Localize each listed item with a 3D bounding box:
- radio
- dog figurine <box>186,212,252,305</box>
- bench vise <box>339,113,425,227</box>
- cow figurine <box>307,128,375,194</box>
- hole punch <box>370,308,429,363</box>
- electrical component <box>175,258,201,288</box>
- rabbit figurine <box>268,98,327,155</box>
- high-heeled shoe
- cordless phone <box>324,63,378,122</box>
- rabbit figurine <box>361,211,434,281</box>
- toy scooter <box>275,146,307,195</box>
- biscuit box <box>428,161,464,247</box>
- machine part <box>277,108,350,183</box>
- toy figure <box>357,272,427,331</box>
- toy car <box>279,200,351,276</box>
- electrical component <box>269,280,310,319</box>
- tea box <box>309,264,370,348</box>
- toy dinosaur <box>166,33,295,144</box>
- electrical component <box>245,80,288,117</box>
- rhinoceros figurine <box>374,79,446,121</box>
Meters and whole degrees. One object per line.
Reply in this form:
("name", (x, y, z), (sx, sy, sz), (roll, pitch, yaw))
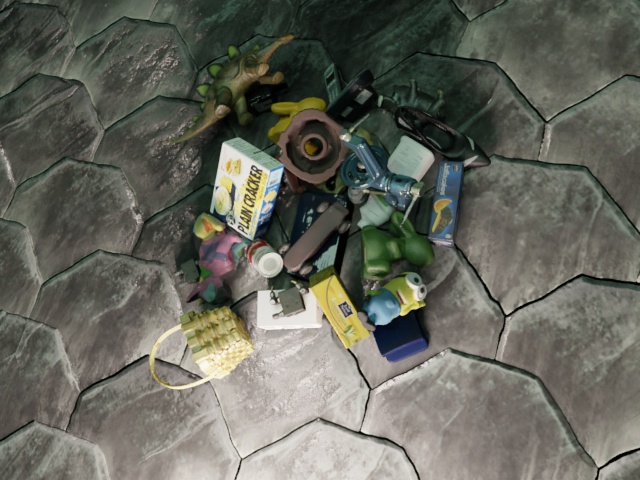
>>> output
("radio", (-0.003, -0.004, 1.352), (0.131, 0.073, 0.229), (9, 76, 18))
("dog figurine", (-0.287, 0.061, 1.393), (0.192, 0.108, 0.219), (32, 87, 16))
("bench vise", (0.122, -0.161, 1.216), (0.129, 0.240, 0.224), (-48, 47, -6))
("cow figurine", (0.070, -0.201, 1.380), (0.127, 0.085, 0.195), (31, 88, 19))
("hole punch", (0.178, 0.210, 1.235), (0.142, 0.092, 0.116), (-27, 66, 10))
("electrical component", (-0.345, 0.086, 1.447), (0.094, 0.021, 0.063), (-28, 70, 5))
("rabbit figurine", (-0.052, -0.314, 1.447), (0.163, 0.121, 0.173), (21, 67, 29))
("high-heeled shoe", (0.298, -0.254, 1.299), (0.249, 0.145, 0.086), (25, 84, 22))
("cordless phone", (0.071, -0.423, 1.432), (0.146, 0.088, 0.184), (-41, 48, 38))
("rabbit figurine", (0.185, 0.021, 1.289), (0.170, 0.121, 0.159), (0, 67, -4))
("toy scooter", (-0.109, -0.161, 1.415), (0.184, 0.075, 0.135), (-33, 95, 29))
("biscuit box", (0.305, -0.089, 1.296), (0.063, 0.059, 0.202), (7, 76, 17))
("machine part", (-0.015, -0.228, 1.317), (0.179, 0.056, 0.179), (0, 96, 4))
("toy figure", (0.160, 0.133, 1.214), (0.180, 0.082, 0.089), (-32, 28, -21))
("toy car", (-0.010, -0.007, 1.286), (0.089, 0.053, 0.202), (43, 93, 17))
("electrical component", (-0.074, 0.140, 1.276), (0.102, 0.045, 0.078), (-15, 70, 11))
("tea box", (0.044, 0.152, 1.243), (0.068, 0.098, 0.169), (-29, 100, 5))
("toy dinosaur", (-0.250, -0.397, 1.454), (0.471, 0.105, 0.199), (-41, 50, 13))
("electrical component", (-0.143, -0.399, 1.502), (0.119, 0.074, 0.048), (-18, 70, 8))
("rhinoceros figurine", (0.235, -0.350, 1.388), (0.190, 0.073, 0.112), (20, 92, 18))
